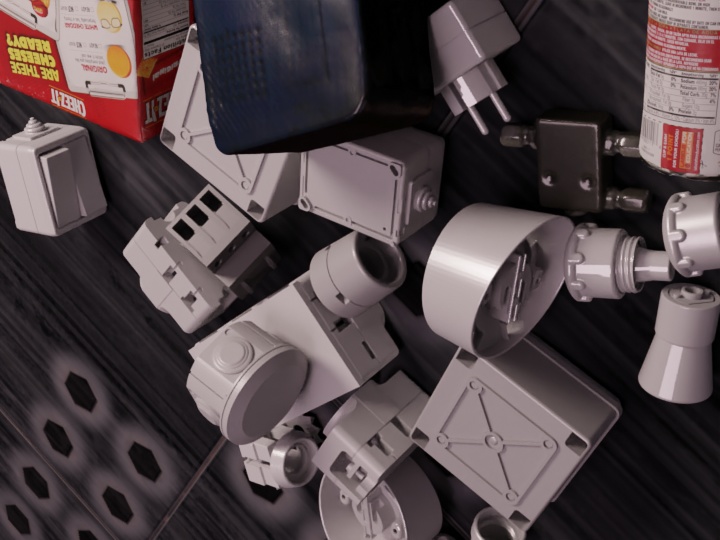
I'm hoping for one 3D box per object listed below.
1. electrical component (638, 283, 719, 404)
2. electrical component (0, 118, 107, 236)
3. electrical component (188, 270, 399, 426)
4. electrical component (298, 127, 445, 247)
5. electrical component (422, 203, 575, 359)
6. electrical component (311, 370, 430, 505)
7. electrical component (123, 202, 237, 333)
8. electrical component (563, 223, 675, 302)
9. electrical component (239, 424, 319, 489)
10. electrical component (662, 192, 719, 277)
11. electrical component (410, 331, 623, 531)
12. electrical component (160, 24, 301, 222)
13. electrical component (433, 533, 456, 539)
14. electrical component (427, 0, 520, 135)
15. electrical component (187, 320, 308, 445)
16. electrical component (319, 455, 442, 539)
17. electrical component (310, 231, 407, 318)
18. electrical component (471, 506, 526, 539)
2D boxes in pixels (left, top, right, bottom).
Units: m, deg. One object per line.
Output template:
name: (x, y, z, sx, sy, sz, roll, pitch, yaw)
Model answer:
electrical component: (0.193, 0.041, 0.642, 0.044, 0.044, 0.065, 18, 120, 30)
electrical component: (-0.264, -0.084, 0.925, 0.061, 0.062, 0.096, 10, 120, 35)
electrical component: (-0.051, 0.061, 0.836, 0.150, 0.062, 0.089, -31, 93, 45)
electrical component: (0.015, -0.063, 0.712, 0.096, 0.061, 0.061, 23, 127, 27)
electrical component: (0.087, 0.006, 0.670, 0.064, 0.099, 0.099, 21, 126, 37)
electrical component: (0.011, 0.120, 0.799, 0.056, 0.089, 0.050, 42, 133, 12)
electrical component: (-0.145, 0.000, 0.885, 0.089, 0.050, 0.056, 51, 134, 4)
electrical component: (0.156, -0.004, 0.645, 0.062, 0.048, 0.048, 3, 116, 29)
electrical component: (-0.067, 0.156, 0.905, 0.055, 0.048, 0.066, 7, 118, 45)
electrical component: (0.203, -0.023, 0.596, 0.062, 0.048, 0.048, -9, 108, 34)
electrical component: (0.105, 0.104, 0.738, 0.109, 0.056, 0.108, 38, 133, 16)
electrical component: (-0.078, -0.110, 0.764, 0.109, 0.056, 0.108, 39, 133, 15)
electrical component: (0.077, 0.240, 0.854, 0.061, 0.035, 0.035, 45, 134, 6)
electrical component: (0.064, -0.119, 0.650, 0.066, 0.047, 0.076, -28, 95, 45)
electrical component: (-0.080, 0.080, 0.770, 0.051, 0.080, 0.080, 34, 131, 27)
electrical component: (0.015, 0.188, 0.849, 0.099, 0.064, 0.099, 31, 137, 35)
electrical component: (0.000, 0.000, 0.766, 0.047, 0.055, 0.055, -33, 92, 41)
electrical component: (0.101, 0.208, 0.813, 0.040, 0.040, 0.046, 31, 136, 22)
